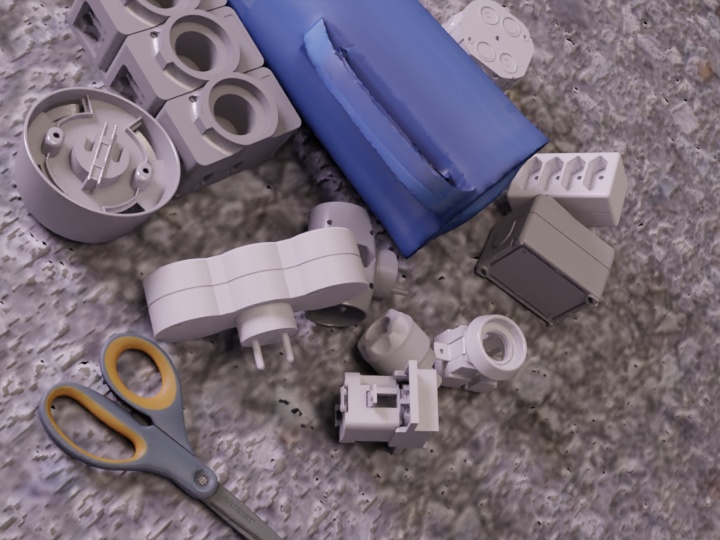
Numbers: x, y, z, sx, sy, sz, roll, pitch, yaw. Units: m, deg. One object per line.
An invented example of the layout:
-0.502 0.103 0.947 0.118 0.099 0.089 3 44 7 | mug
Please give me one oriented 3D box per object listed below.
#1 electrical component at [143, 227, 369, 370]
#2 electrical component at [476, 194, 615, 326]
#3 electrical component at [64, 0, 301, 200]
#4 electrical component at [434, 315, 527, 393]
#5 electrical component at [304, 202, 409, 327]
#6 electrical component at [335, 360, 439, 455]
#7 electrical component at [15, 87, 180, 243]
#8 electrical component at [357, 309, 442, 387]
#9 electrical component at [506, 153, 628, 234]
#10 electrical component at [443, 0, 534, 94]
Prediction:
-0.061 0.026 0.679 0.138 0.052 0.073 -13 75 -8 | electrical component
0.151 -0.006 0.837 0.096 0.062 0.061 36 55 -13 | electrical component
-0.119 -0.138 0.735 0.089 0.062 0.150 -28 85 -36 | electrical component
0.087 0.060 0.773 0.066 0.055 0.048 13 63 -26 | electrical component
0.000 0.000 0.756 0.079 0.043 0.077 13 63 -26 | electrical component
0.017 0.091 0.711 0.064 0.081 0.042 3 65 -6 | electrical component
-0.165 -0.067 0.674 0.099 0.064 0.099 12 63 -26 | electrical component
0.032 0.061 0.749 0.062 0.043 0.043 47 52 -21 | electrical component
0.172 -0.052 0.869 0.075 0.083 0.047 61 41 -44 | electrical component
0.100 -0.178 0.890 0.080 0.051 0.080 12 63 -26 | electrical component
